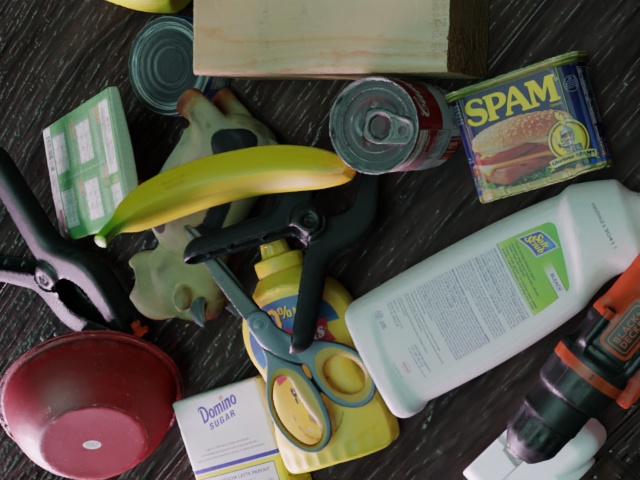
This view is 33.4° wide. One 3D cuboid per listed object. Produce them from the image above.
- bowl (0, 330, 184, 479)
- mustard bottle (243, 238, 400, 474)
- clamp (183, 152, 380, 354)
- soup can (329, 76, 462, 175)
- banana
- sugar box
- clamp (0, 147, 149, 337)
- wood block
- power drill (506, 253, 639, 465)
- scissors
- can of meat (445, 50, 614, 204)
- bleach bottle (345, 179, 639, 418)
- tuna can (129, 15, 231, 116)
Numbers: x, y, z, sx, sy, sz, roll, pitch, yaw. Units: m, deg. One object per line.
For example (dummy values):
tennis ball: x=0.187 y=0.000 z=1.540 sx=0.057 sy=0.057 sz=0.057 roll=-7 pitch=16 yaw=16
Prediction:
bowl: x=-0.194 y=0.154 z=0.910 sx=0.162 sy=0.162 sz=0.055 roll=-49 pitch=33 yaw=23
mustard bottle: x=-0.010 y=0.085 z=0.862 sx=0.096 sy=0.058 sz=0.191 roll=-20 pitch=85 yaw=20
clamp: x=-0.005 y=0.001 z=0.818 sx=0.171 sy=0.039 sz=0.120 roll=-40 pitch=85 yaw=-9
soup can: x=0.059 y=-0.084 z=0.784 sx=0.069 sy=0.102 sz=0.068 roll=3 pitch=97 yaw=27
banana: x=-0.071 y=-0.038 z=0.800 sx=0.198 sy=0.069 sz=0.037 roll=-17 pitch=132 yaw=4
sugar box: x=-0.055 y=0.208 z=0.907 sx=0.093 sy=0.048 sz=0.176 roll=-20 pitch=83 yaw=27
clamp: x=-0.241 y=0.018 z=0.964 sx=0.210 sy=0.036 sz=0.165 roll=32 pitch=135 yaw=17
wood block: x=0.015 y=-0.167 z=0.804 sx=0.206 sy=0.090 sz=0.090 roll=4 pitch=97 yaw=27
power drill: x=0.242 y=0.117 z=0.707 sx=0.187 sy=0.057 sz=0.184 roll=37 pitch=102 yaw=4
scissors: x=-0.026 y=0.064 z=0.825 sx=0.096 sy=0.016 sz=0.202 roll=-22 pitch=86 yaw=4
can of meat: x=0.151 y=-0.079 z=0.765 sx=0.102 sy=0.057 sz=0.084 roll=-16 pitch=91 yaw=28
bleach bottle: x=0.146 y=0.035 z=0.777 sx=0.251 sy=0.068 sz=0.102 roll=-29 pitch=88 yaw=23
tuna can: x=-0.120 y=-0.147 z=0.907 sx=0.086 sy=0.033 sz=0.086 roll=3 pitch=97 yaw=27
